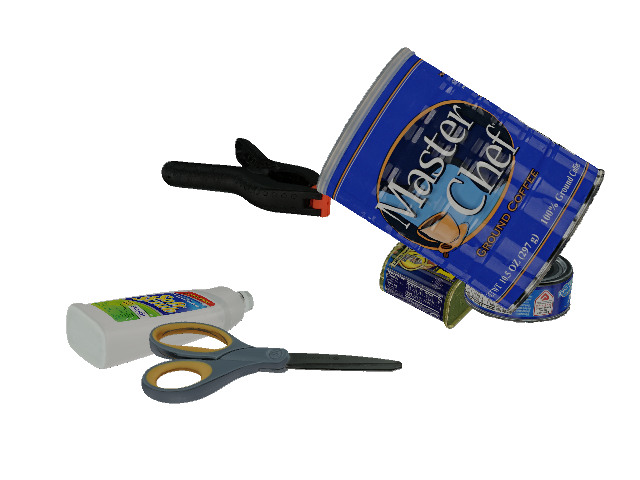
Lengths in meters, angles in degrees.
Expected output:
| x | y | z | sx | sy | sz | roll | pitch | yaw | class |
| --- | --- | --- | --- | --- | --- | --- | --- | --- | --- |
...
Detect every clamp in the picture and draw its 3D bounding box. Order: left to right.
| x | y | z | sx | sy | sz | roll | pitch | yaw | class |
| --- | --- | --- | --- | --- | --- | --- | --- | --- | --- |
| -0.068 | -0.058 | 1.033 | 0.120 | 0.039 | 0.172 | -25 | 34 | -36 | clamp |

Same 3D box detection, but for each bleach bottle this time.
| x | y | z | sx | sy | sz | roll | pitch | yaw | class |
| --- | --- | --- | --- | --- | --- | --- | --- | --- | --- |
| -0.201 | 0.102 | 1.415 | 0.250 | 0.068 | 0.103 | -12 | 28 | -40 | bleach bottle |

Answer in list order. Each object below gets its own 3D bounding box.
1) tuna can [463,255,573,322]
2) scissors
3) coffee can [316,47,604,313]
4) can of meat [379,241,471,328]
| x | y | z | sx | sy | sz | roll | pitch | yaw | class |
| --- | --- | --- | --- | --- | --- | --- | --- | --- | --- |
| 0.159 | 0.033 | 0.859 | 0.086 | 0.034 | 0.086 | 1 | 22 | -1 | tuna can |
| -0.048 | 0.101 | 0.811 | 0.202 | 0.016 | 0.096 | 10 | 36 | 21 | scissors |
| 0.083 | -0.036 | 0.646 | 0.140 | 0.103 | 0.103 | 33 | 3 | 5 | coffee can |
| 0.120 | 0.030 | 1.067 | 0.084 | 0.057 | 0.101 | 27 | 45 | 28 | can of meat |
